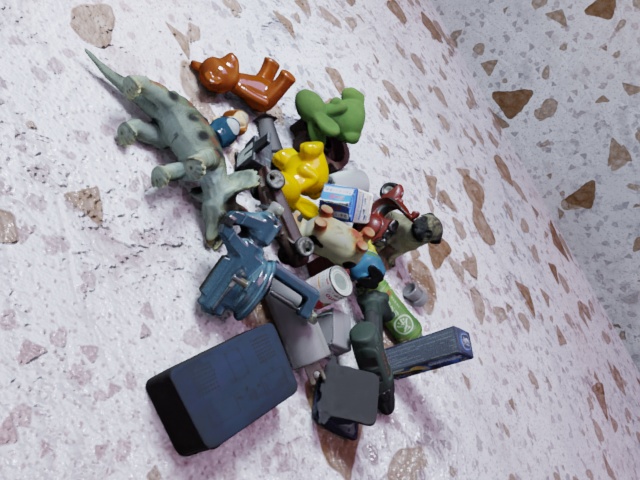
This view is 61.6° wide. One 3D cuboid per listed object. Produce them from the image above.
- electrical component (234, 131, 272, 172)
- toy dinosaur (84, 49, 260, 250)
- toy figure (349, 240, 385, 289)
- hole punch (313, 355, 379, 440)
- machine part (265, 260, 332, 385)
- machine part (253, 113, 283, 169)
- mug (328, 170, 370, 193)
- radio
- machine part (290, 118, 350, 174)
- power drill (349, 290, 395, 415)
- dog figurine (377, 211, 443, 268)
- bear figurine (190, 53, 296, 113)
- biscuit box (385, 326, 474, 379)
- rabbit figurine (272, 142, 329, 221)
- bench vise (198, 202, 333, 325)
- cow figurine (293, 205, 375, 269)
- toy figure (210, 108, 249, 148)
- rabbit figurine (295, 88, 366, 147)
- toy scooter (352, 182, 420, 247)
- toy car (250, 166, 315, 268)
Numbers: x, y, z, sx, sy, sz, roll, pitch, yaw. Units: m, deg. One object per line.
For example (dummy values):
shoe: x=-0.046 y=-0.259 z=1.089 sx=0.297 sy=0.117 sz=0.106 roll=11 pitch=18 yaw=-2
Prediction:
electrical component: x=-0.128 y=-0.175 z=1.108 sx=0.047 sy=0.119 sz=0.075 roll=28 pitch=44 yaw=-36
toy dinosaur: x=-0.249 y=-0.186 z=0.979 sx=0.405 sy=0.131 sz=0.192 roll=59 pitch=23 yaw=5
toy figure: x=0.104 y=0.058 z=1.228 sx=0.089 sy=0.082 sz=0.180 roll=62 pitch=3 yaw=-24
hole punch: x=0.043 y=0.306 z=1.022 sx=0.116 sy=0.092 sz=0.142 roll=18 pitch=49 yaw=-5
machine part: x=-0.045 y=0.152 z=1.013 sx=0.079 sy=0.079 sz=0.243 roll=-8 pitch=72 yaw=-53
machine part: x=-0.107 y=-0.225 z=1.240 sx=0.084 sy=0.039 sz=0.139 roll=-11 pitch=77 yaw=-45
mug: x=0.060 y=-0.125 z=1.349 sx=0.107 sy=0.081 sz=0.109 roll=-1 pitch=90 yaw=-40
radio: x=-0.143 y=0.228 z=0.847 sx=0.229 sy=0.073 sz=0.131 roll=-19 pitch=82 yaw=-53
machine part: x=0.002 y=-0.245 z=1.371 sx=0.179 sy=0.056 sz=0.179 roll=31 pitch=44 yaw=-36
power drill: x=0.118 y=0.226 z=1.142 sx=0.207 sy=0.086 sz=0.231 roll=-74 pitch=150 yaw=-46
dog figurine: x=0.231 y=-0.038 z=1.388 sx=0.121 sy=0.190 sz=0.172 roll=25 pitch=46 yaw=-39
bear figurine: x=-0.173 y=-0.366 z=1.189 sx=0.195 sy=0.132 sz=0.120 roll=23 pitch=20 yaw=-45
biscuit box: x=0.230 y=0.249 z=1.172 sx=0.059 sy=0.203 sz=0.063 roll=27 pitch=48 yaw=-41
rabbit figurine: x=-0.061 y=-0.116 z=1.143 sx=0.173 sy=0.122 sz=0.162 roll=-42 pitch=127 yaw=-57
bench vise: x=-0.088 y=0.059 z=0.935 sx=0.240 sy=0.129 sz=0.223 roll=35 pitch=71 yaw=-17
cow figurine: x=-0.002 y=-0.003 z=1.100 sx=0.195 sy=0.127 sz=0.085 roll=25 pitch=40 yaw=-3
toy figure: x=-0.188 y=-0.239 z=1.137 sx=0.154 sy=0.058 sz=0.064 roll=-59 pitch=152 yaw=-53
rabbit figurine: x=0.012 y=-0.293 z=1.298 sx=0.170 sy=0.121 sz=0.159 roll=16 pitch=60 yaw=-25
toy scooter: x=0.167 y=-0.050 z=1.312 sx=0.135 sy=0.184 sz=0.075 roll=33 pitch=-3 yaw=42
toy car: x=-0.078 y=-0.041 z=1.019 sx=0.053 sy=0.089 sz=0.202 roll=-25 pitch=92 yaw=-30
